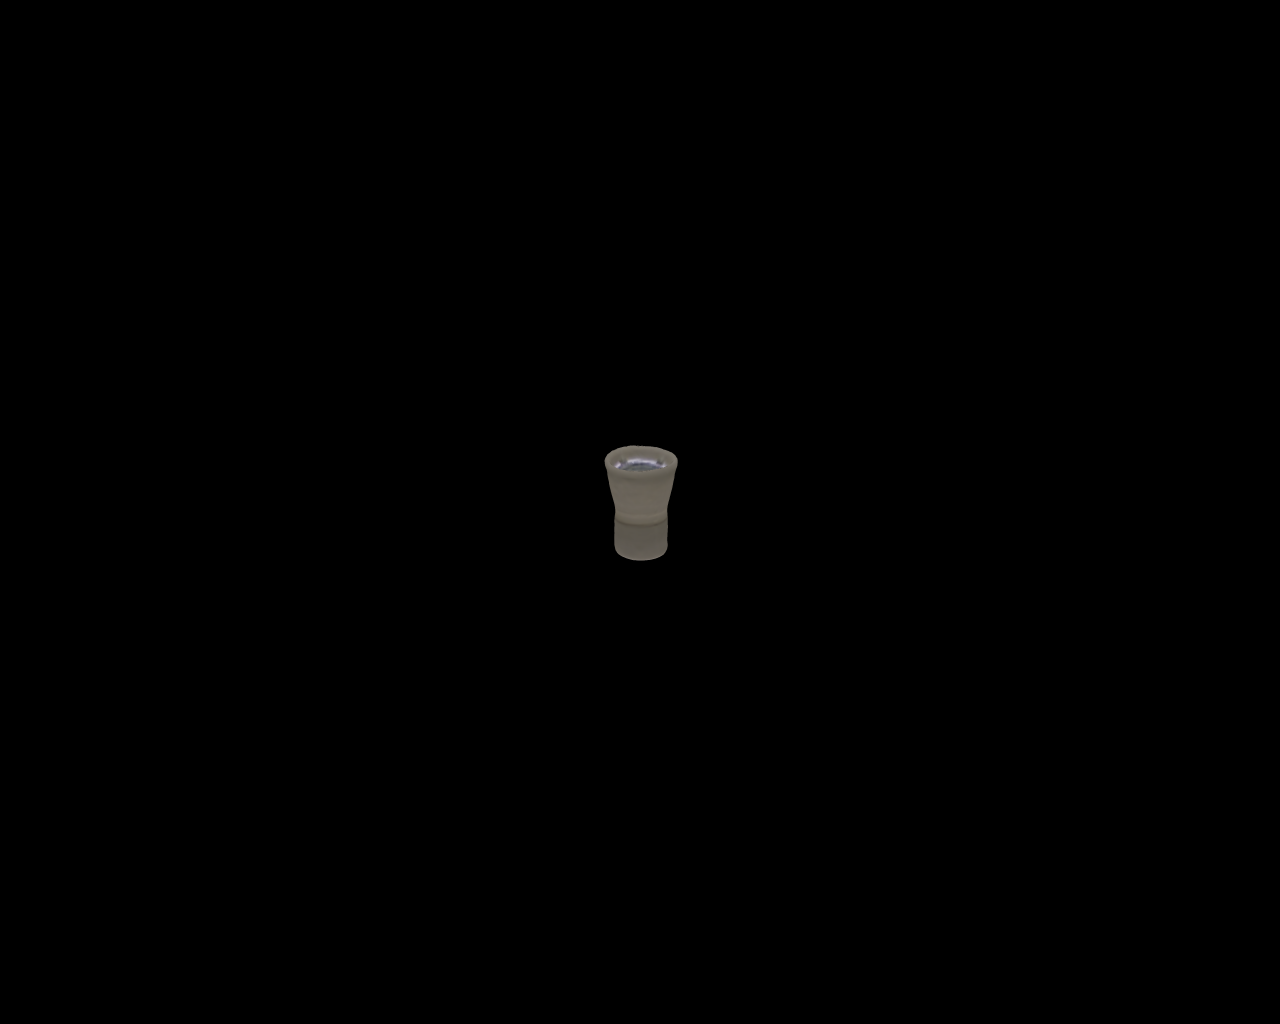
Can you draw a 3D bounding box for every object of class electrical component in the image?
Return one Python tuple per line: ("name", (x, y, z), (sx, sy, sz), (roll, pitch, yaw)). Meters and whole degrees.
("electrical component", (0.001, -0.003, 0.650), (0.044, 0.065, 0.044), (0, 22, 0))
